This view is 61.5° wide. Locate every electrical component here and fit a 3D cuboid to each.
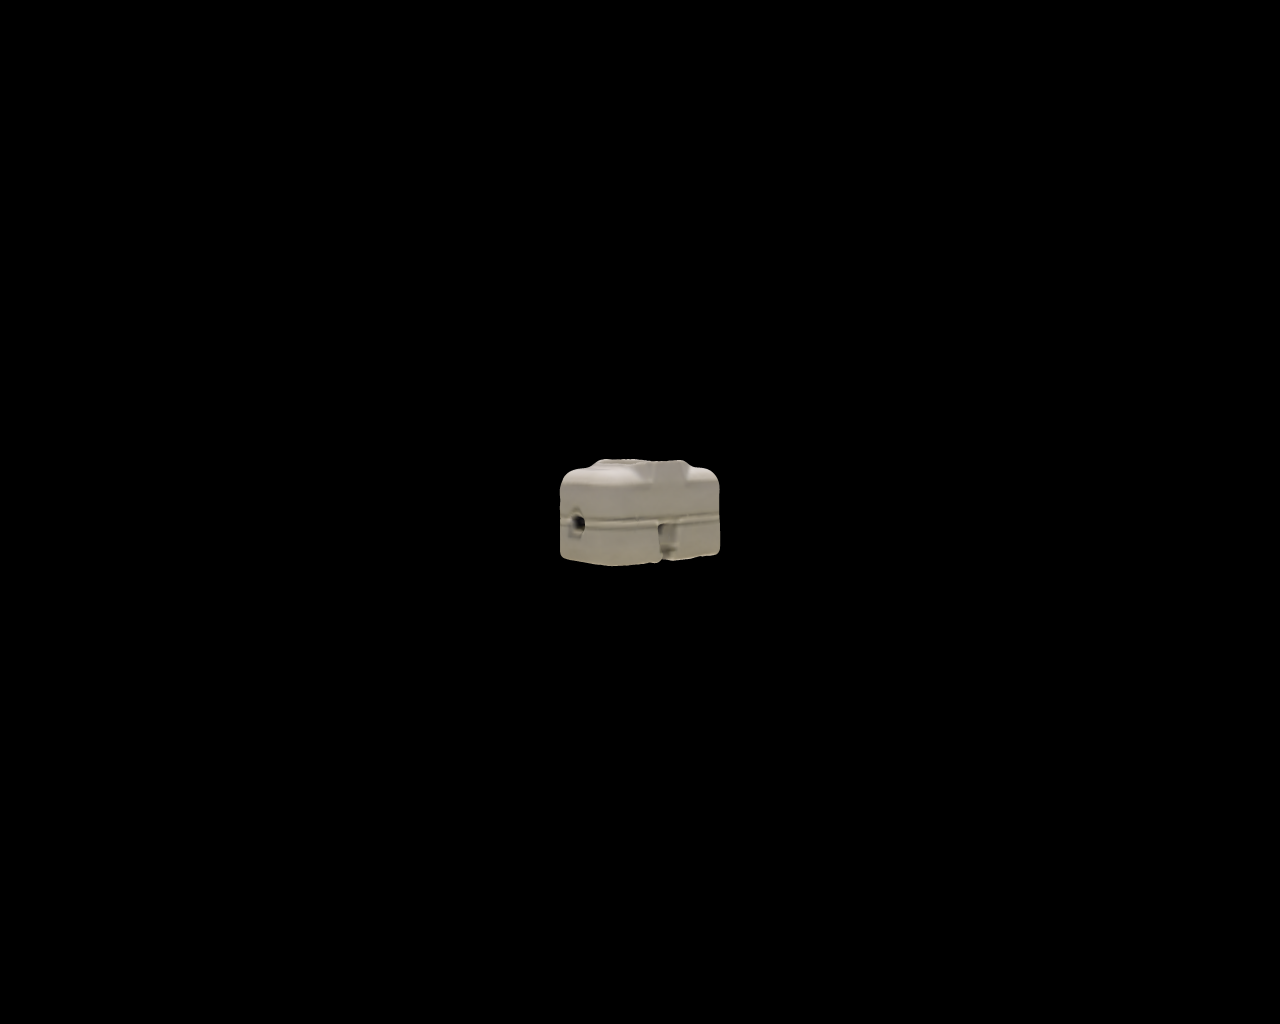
[{"bbox_3d":[0.001,-0.003,0.650,0.095,0.059,0.053,-3,5,-37],"label":"electrical component"}]
